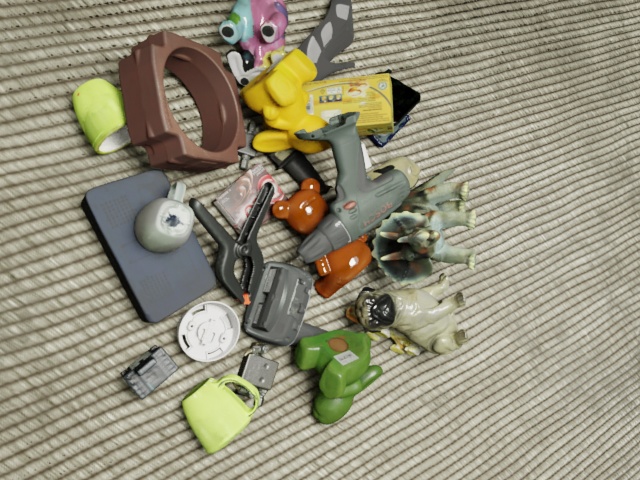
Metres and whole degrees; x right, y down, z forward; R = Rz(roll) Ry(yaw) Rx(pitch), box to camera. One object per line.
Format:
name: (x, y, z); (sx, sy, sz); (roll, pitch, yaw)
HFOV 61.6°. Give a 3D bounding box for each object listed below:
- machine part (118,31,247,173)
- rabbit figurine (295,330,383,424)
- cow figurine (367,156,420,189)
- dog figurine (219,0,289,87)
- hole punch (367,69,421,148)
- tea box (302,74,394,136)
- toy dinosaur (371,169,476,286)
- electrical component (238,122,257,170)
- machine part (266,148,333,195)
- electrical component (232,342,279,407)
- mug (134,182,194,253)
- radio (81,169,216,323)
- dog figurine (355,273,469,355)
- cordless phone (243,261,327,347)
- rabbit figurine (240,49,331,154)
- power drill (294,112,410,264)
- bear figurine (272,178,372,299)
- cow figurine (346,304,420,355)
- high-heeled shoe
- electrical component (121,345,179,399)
machine part: (-0.218, -0.214, 0.869); (0.201, 0.087, 0.201); (-5, 86, -61)
rabbit figurine: (0.029, 0.247, 0.971); (0.159, 0.121, 0.170); (-22, 131, -44)
cow figurine: (0.114, -0.103, 1.040); (0.195, 0.127, 0.085); (-28, 94, -27)
dog figurine: (-0.101, -0.403, 0.986); (0.109, 0.191, 0.219); (0, 53, 10)
hole punch: (0.128, -0.267, 1.100); (0.116, 0.092, 0.142); (38, 70, 14)
tea box: (0.052, -0.250, 1.015); (0.170, 0.068, 0.098); (-1, 85, 10)
toy dinosaur: (0.198, -0.041, 1.049); (0.192, 0.405, 0.131); (0, 117, 7)
electrical component: (-0.146, -0.177, 0.982); (0.063, 0.021, 0.094); (17, 77, -23)
machine part: (-0.036, -0.136, 1.023); (0.139, 0.039, 0.084); (44, 60, -13)
electrical component: (-0.112, 0.231, 0.936); (0.078, 0.045, 0.102); (29, 73, -19)
mug: (-0.221, -0.035, 0.801); (0.081, 0.107, 0.109); (27, 75, -24)
radio: (-0.274, 0.008, 0.872); (0.131, 0.073, 0.229); (-28, 98, -27)
dog figurine: (0.159, 0.156, 0.988); (0.191, 0.121, 0.172); (-11, 105, -7)
cordless phone: (-0.037, 0.129, 0.978); (0.184, 0.089, 0.146); (27, 73, -32)
rabbit figurine: (-0.054, -0.212, 0.935); (0.173, 0.162, 0.122); (43, 40, -24)
power drill: (0.031, -0.094, 0.889); (0.232, 0.086, 0.207); (-27, 104, -15)
bear figurine: (-0.001, -0.005, 0.993); (0.196, 0.132, 0.120); (45, 65, 3)
cow figurine: (0.133, 0.151, 1.051); (0.167, 0.068, 0.098); (35, 66, -21)
high-heeled shoe: (-0.005, -0.411, 1.069); (0.145, 0.086, 0.249); (-4, 65, 4)
electrical component: (-0.260, 0.202, 0.828); (0.075, 0.119, 0.047); (-42, 102, -26)
